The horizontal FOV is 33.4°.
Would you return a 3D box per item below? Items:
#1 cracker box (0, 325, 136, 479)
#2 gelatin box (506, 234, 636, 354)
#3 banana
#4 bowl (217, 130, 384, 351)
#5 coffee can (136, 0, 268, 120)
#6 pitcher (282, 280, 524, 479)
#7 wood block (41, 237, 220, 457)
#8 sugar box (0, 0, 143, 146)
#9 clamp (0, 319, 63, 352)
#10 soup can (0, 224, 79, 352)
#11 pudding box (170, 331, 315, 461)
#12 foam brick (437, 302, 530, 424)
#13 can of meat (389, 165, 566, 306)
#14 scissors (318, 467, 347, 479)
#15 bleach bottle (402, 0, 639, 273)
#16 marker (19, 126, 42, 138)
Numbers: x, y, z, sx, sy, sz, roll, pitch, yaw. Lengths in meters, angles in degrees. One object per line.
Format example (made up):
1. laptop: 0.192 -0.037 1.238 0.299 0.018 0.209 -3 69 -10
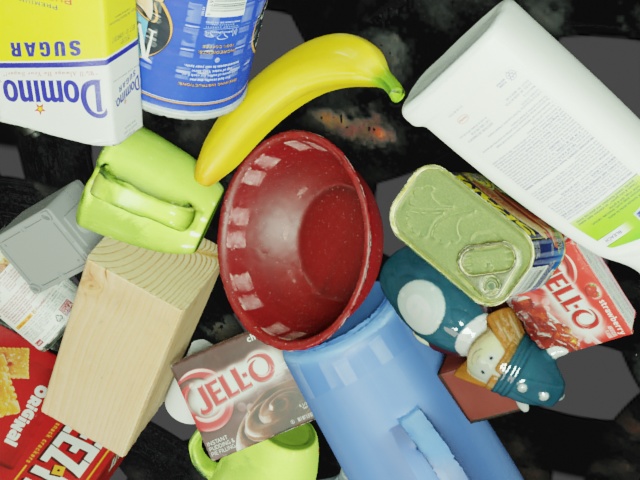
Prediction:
1. cracker box: -0.299 0.177 1.013 0.214 0.164 0.072 29 132 4
2. gelatin box: 0.177 0.039 0.782 0.073 0.030 0.089 -24 111 35
3. banana: -0.023 -0.099 0.757 0.198 0.069 0.037 -22 141 40
4. bowl: -0.005 0.001 0.794 0.162 0.055 0.162 -2 87 45
5. coffee can: -0.085 -0.166 0.711 0.103 0.102 0.140 24 130 7
6. pitcher: 0.075 0.159 0.845 0.149 0.144 0.243 -17 111 36
7. wood block: -0.165 0.082 0.932 0.091 0.090 0.206 29 130 3
8. sugar box: -0.164 -0.150 0.669 0.093 0.048 0.176 14 123 18
9. clamp: -0.336 0.048 0.984 0.036 0.164 0.210 -22 89 49
10. soup can: -0.268 0.044 0.964 0.102 0.068 0.069 42 130 -13
11. pudding box: -0.058 0.124 0.906 0.113 0.039 0.090 -24 90 11
12. foam brick: 0.131 0.092 0.810 0.051 0.078 0.053 -23 111 32
13. can of meat: 0.110 -0.005 0.728 0.102 0.083 0.057 41 110 22
14. scissors: 0.011 0.215 0.992 0.096 0.016 0.202 8 125 20
15. bleach bottle: 0.179 -0.039 0.707 0.250 0.068 0.103 41 130 -10
16. marker: -0.259 -0.137 0.867 0.020 0.020 0.121 -10 118 30
